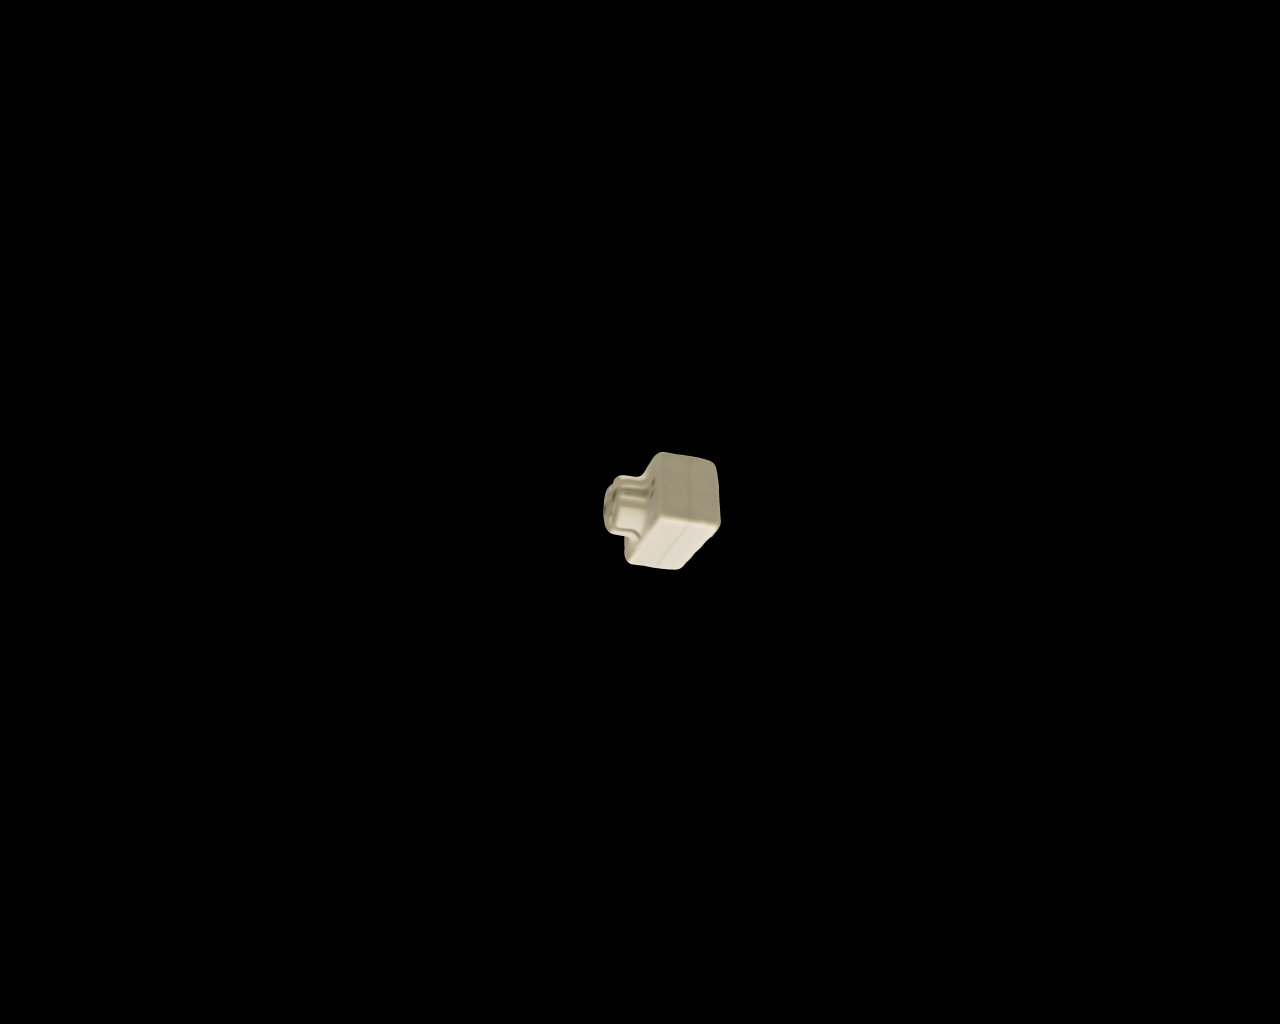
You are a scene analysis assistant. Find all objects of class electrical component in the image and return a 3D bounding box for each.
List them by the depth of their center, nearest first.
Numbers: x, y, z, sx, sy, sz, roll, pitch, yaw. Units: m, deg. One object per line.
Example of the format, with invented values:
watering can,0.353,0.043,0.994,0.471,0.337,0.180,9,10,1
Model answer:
electrical component,0.001,-0.003,0.650,0.077,0.047,0.065,9,-30,-17
